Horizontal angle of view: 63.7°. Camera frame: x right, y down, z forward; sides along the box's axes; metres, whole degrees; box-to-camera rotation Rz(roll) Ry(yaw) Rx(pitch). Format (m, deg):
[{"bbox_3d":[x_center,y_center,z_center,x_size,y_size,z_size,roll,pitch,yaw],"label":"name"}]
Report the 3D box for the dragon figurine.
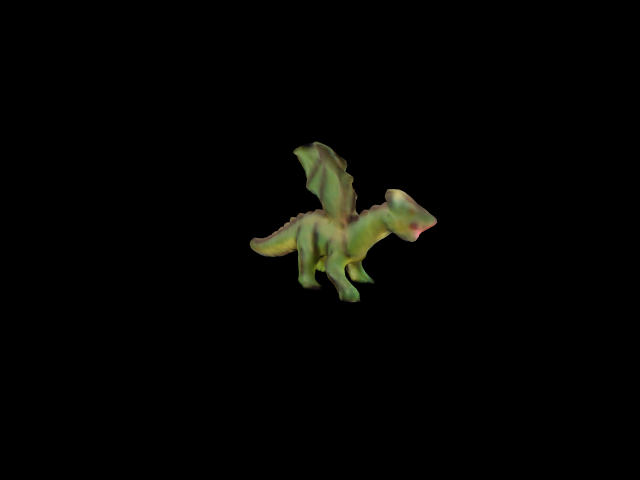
[{"bbox_3d":[0.003,-0.043,0.850,0.412,0.239,0.123,16,23,40],"label":"dragon figurine"}]
